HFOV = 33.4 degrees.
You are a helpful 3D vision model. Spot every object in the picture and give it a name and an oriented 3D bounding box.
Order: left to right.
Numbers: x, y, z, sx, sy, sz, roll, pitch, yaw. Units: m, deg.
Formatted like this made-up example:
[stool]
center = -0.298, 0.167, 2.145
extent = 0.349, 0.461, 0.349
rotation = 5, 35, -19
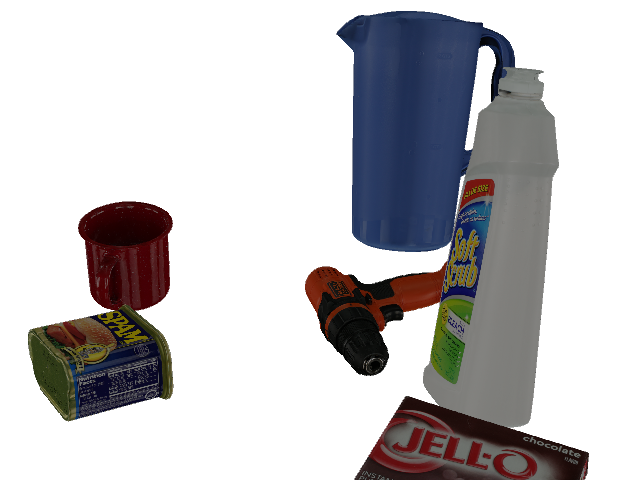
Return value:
[can of meat]
center = -0.177, 0.097, 0.849
extent = 0.083, 0.057, 0.102
rotation = -12, 22, -30
[mug]
center = -0.196, 0.024, 1.068
extent = 0.093, 0.081, 0.117
rotation = 6, 31, 7
[power drill]
center = 0.091, 0.074, 1.116
extent = 0.187, 0.057, 0.184
rotation = -6, 28, -16
[pitcher]
center = 0.104, -0.116, 1.117
extent = 0.149, 0.243, 0.144
rotation = 11, 15, 33
[pudding box]
center = 0.081, 0.138, 0.585
extent = 0.114, 0.039, 0.089
rotation = 17, 34, 18
[bleach bottle]
center = 0.127, 0.002, 0.771
extent = 0.068, 0.251, 0.103
rotation = 2, 13, -12
